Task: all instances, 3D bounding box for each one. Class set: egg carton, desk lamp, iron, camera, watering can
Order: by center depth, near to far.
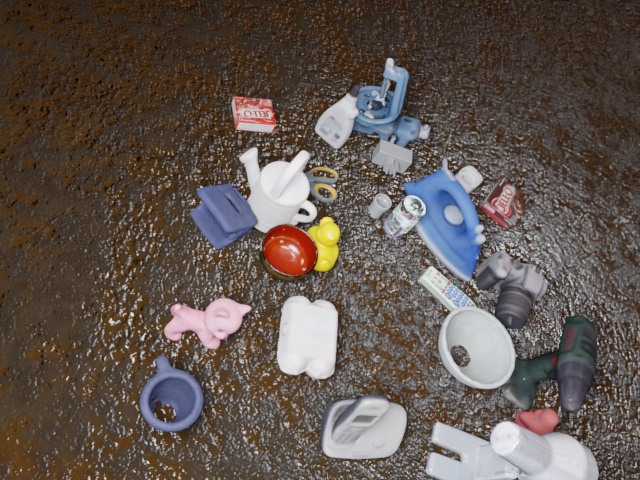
[{"bbox_3d":[0.324,0.377,0.979,0.203,0.213,0.118,24,55,-10],"label":"desk lamp"},{"bbox_3d":[-0.022,0.174,1.031,0.107,0.069,0.150,13,58,-16],"label":"egg carton"},{"bbox_3d":[-0.078,-0.103,1.089,0.173,0.194,0.101,20,56,-12],"label":"watering can"},{"bbox_3d":[0.417,0.111,1.242,0.143,0.100,0.137,32,54,-4],"label":"camera"},{"bbox_3d":[0.295,-0.047,1.253,0.119,0.141,0.258,-19,71,-31],"label":"iron"}]

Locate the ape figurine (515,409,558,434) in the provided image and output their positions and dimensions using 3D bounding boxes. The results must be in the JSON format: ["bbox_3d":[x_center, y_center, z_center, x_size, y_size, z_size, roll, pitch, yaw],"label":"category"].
[{"bbox_3d":[0.427,0.354,1.112,0.078,0.092,0.076,29,55,-6],"label":"ape figurine"}]

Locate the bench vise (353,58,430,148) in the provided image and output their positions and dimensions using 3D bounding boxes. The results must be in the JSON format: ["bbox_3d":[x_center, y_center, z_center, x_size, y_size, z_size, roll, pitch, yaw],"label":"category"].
[{"bbox_3d":[0.165,-0.310,1.298,0.208,0.219,0.121,10,59,-18],"label":"bench vise"}]

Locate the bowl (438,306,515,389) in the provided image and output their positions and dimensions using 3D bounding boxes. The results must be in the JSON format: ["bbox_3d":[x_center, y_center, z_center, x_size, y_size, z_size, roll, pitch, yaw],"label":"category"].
[{"bbox_3d":[0.299,0.222,1.142,0.168,0.074,0.167,11,58,-18],"label":"bowl"}]

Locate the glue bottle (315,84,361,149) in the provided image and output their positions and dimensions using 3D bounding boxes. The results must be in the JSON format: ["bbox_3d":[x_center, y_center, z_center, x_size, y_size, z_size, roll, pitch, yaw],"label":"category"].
[{"bbox_3d":[0.050,-0.278,1.258,0.078,0.173,0.037,42,54,3],"label":"glue bottle"}]

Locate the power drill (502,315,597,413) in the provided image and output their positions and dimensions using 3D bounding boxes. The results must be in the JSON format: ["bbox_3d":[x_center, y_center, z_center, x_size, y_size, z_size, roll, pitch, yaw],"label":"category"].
[{"bbox_3d":[0.450,0.256,1.106,0.075,0.208,0.230,37,54,0],"label":"power drill"}]

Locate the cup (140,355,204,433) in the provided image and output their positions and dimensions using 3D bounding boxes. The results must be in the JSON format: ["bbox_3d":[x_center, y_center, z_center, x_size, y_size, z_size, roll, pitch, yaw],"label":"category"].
[{"bbox_3d":[-0.237,0.244,0.882,0.092,0.095,0.117,-11,67,-28],"label":"cup"}]

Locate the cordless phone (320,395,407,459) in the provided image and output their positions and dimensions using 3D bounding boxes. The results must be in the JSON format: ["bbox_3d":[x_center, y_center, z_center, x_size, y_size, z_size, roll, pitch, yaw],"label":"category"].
[{"bbox_3d":[0.090,0.298,0.939,0.148,0.185,0.094,6,60,-21],"label":"cordless phone"}]

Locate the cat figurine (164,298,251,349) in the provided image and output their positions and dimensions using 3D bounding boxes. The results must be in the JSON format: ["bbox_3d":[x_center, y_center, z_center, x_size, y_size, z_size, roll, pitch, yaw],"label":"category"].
[{"bbox_3d":[-0.185,0.129,0.955,0.128,0.117,0.067,14,57,-16],"label":"cat figurine"}]

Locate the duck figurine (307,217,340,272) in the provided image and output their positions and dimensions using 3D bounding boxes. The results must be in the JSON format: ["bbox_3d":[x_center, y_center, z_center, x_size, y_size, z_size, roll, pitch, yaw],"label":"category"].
[{"bbox_3d":[0.010,0.004,1.133,0.078,0.086,0.104,9,59,-19],"label":"duck figurine"}]

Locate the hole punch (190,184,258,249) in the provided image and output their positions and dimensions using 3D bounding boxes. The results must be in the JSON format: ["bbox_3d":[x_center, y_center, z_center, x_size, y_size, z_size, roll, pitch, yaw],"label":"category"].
[{"bbox_3d":[-0.177,-0.056,1.082,0.101,0.091,0.108,-32,78,-34],"label":"hole punch"}]
